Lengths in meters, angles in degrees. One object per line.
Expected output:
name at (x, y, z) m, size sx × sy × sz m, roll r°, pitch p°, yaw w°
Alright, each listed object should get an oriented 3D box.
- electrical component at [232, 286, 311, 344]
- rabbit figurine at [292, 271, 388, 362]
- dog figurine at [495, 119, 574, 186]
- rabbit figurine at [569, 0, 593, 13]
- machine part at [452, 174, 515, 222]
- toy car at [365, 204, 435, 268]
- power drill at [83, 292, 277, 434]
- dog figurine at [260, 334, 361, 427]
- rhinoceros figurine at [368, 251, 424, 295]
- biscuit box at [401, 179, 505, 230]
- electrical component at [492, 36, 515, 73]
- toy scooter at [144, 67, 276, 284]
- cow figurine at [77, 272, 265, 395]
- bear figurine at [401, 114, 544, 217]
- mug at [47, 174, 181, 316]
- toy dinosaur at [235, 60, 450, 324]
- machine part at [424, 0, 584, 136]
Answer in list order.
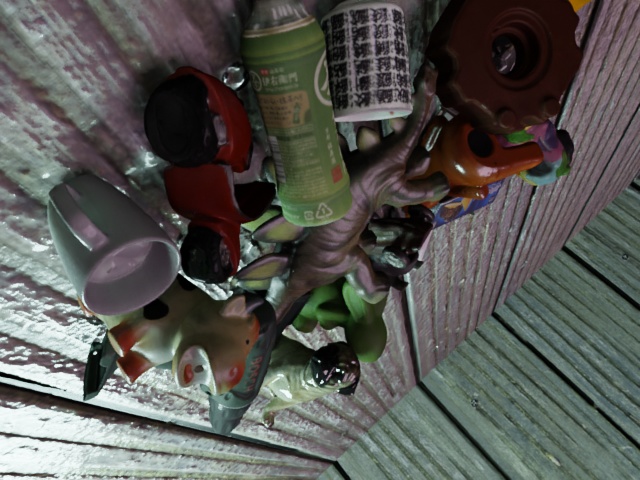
electrical component at (-0.080, 0.104, 0.802) m, size 0.134 × 0.058 × 0.115 m, roll -4°, pitch 135°, yaw -53°
rabbit figurine at (0.054, 0.112, 0.876) m, size 0.121 × 0.170 × 0.159 m, roll -17°, pitch 144°, yaw -45°
dog figurine at (0.336, -0.177, 0.865) m, size 0.108 × 0.191 × 0.219 m, roll -43°, pitch 171°, yaw 12°
rabbit figurine at (0.268, -0.323, 0.573) m, size 0.173 × 0.162 × 0.121 m, roll 6°, pitch 101°, yaw -25°
machine part at (0.323, -0.132, 1.016) m, size 0.243 × 0.079 × 0.079 m, roll -45°, pitch 155°, yaw 3°
toy car at (0.086, -0.008, 0.772) m, size 0.089 × 0.053 × 0.202 m, roll -54°, pitch -161°, yaw -15°
power drill at (-0.161, 0.153, 0.626) m, size 0.207 × 0.086 × 0.232 m, roll 16°, pitch 123°, yaw -21°
dog figurine at (-0.024, 0.191, 0.863) m, size 0.191 × 0.172 × 0.121 m, roll -26°, pitch 131°, yaw 15°
rhinoceros figurine at (0.113, 0.030, 0.911) m, size 0.073 × 0.112 × 0.190 m, roll -47°, pitch 174°, yaw -23°
biscuit box at (0.225, -0.077, 0.886) m, size 0.202 × 0.063 × 0.059 m, roll -21°, pitch 142°, yaw -39°
electrical component at (0.268, -0.263, 0.773) m, size 0.102 × 0.045 × 0.078 m, roll -24°, pitch 146°, yaw -37°
toy scooter at (-0.085, -0.062, 0.482) m, size 0.135 × 0.075 × 0.183 m, roll -41°, pitch 130°, yaw -60°
cow figurine at (-0.137, 0.071, 0.506) m, size 0.127 × 0.195 × 0.085 m, roll -31°, pitch 142°, yaw -29°
bear figurine at (0.178, -0.100, 0.734) m, size 0.132 × 0.120 × 0.196 m, roll -29°, pitch 176°, yaw -21°
mug at (-0.180, -0.007, 0.429) m, size 0.081 × 0.107 × 0.109 m, roll -43°, pitch 151°, yaw -5°
toy dinosaur at (-0.001, -0.002, 0.650) m, size 0.198 × 0.105 × 0.471 m, roll 17°, pitch 113°, yaw -29°
machine part at (0.209, -0.210, 0.605) m, size 0.179 × 0.179 × 0.056 m, roll -42°, pitch -165°, yaw -6°
